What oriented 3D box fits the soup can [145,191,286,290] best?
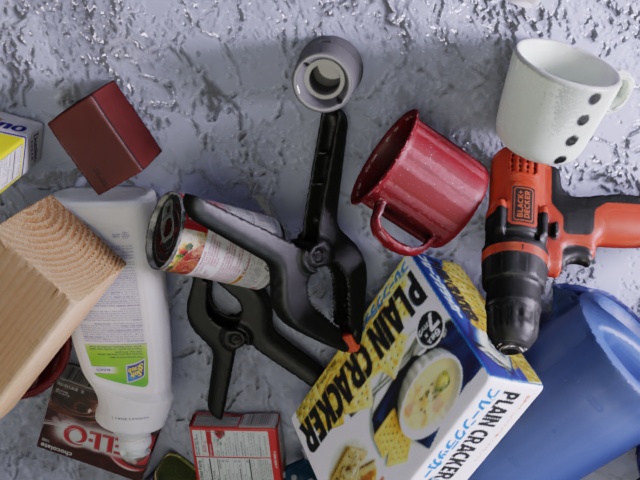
[{"bbox_3d":[-0.089,0.002,0.916,0.102,0.068,0.069,13,120,-31],"label":"soup can"}]

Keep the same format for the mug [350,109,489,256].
[{"bbox_3d":[0.080,-0.038,0.869,0.081,0.117,0.093,33,146,-12],"label":"mug"}]

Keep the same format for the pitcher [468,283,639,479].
[{"bbox_3d":[0.194,0.169,0.930,0.144,0.149,0.243,30,121,-27],"label":"pitcher"}]

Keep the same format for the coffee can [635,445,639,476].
[{"bbox_3d":[0.334,0.228,0.927,0.103,0.140,0.103,4,115,8],"label":"coffee can"}]

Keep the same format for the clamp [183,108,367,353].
[{"bbox_3d":[-0.006,0.001,0.904,0.164,0.036,0.210,-40,119,-21],"label":"clamp"}]

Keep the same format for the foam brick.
[{"bbox_3d":[-0.185,-0.089,0.922,0.053,0.051,0.078,-26,107,22],"label":"foam brick"}]

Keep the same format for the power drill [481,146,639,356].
[{"bbox_3d":[0.221,0.015,0.842,0.187,0.184,0.057,9,151,-2],"label":"power drill"}]

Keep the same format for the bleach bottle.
[{"bbox_3d":[-0.188,0.080,0.973,0.102,0.068,0.251,0,107,10],"label":"bleach bottle"}]

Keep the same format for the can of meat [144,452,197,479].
[{"bbox_3d":[-0.145,0.279,1.080,0.102,0.057,0.084,39,116,-8],"label":"can of meat"}]

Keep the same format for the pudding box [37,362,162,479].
[{"bbox_3d":[-0.214,0.180,1.056,0.113,0.039,0.090,21,116,-1],"label":"pudding box"}]

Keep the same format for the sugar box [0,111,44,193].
[{"bbox_3d":[-0.306,-0.066,0.884,0.093,0.176,0.048,15,117,2],"label":"sugar box"}]

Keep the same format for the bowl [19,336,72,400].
[{"bbox_3d":[-0.304,0.070,1.013,0.162,0.055,0.162,4,115,8],"label":"bowl"}]

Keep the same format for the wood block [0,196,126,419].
[{"bbox_3d":[-0.269,0.072,0.914,0.091,0.090,0.206,42,118,-1],"label":"wood block"}]

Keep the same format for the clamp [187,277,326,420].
[{"bbox_3d":[-0.064,0.087,0.990,0.120,0.039,0.171,-12,115,4],"label":"clamp"}]

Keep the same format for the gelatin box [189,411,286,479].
[{"bbox_3d":[-0.080,0.207,1.051,0.089,0.030,0.073,-1,115,10],"label":"gelatin box"}]
